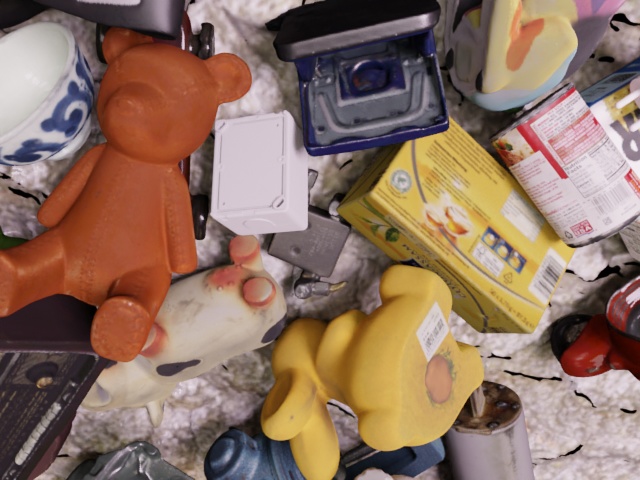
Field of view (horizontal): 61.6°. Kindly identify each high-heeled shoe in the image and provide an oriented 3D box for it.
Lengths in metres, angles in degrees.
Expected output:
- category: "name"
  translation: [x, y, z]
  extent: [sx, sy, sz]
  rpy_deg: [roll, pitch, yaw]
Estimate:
- category: "high-heeled shoe"
  translation: [-0.191, -0.149, 0.366]
  extent: [0.249, 0.086, 0.145]
  rpy_deg: [-24, 84, 30]

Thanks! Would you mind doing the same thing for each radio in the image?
- category: "radio"
  translation: [-0.262, 0.127, 0.396]
  extent: [0.229, 0.131, 0.073]
  rpy_deg: [-50, 58, 18]

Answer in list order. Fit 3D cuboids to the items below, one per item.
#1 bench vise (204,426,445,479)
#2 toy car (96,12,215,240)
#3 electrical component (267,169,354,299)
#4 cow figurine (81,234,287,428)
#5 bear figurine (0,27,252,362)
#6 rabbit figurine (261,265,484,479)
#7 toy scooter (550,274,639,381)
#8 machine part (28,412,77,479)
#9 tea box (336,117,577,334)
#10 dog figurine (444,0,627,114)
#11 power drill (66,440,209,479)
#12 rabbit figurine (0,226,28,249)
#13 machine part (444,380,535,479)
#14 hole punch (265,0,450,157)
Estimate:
- category: "bench vise"
  translation: [0.022, 0.227, 0.500]
  extent: [0.241, 0.129, 0.223]
  rpy_deg: [-34, 107, 15]
- category: "toy car"
  translation: [-0.132, -0.086, 0.435]
  extent: [0.089, 0.053, 0.202]
  rpy_deg: [1, 104, -11]
- category: "electrical component"
  translation: [-0.002, -0.001, 0.464]
  extent: [0.078, 0.045, 0.102]
  rpy_deg: [27, 105, -9]
- category: "cow figurine"
  translation: [-0.121, 0.087, 0.467]
  extent: [0.195, 0.086, 0.127]
  rpy_deg: [-25, 142, -6]
- category: "bear figurine"
  translation: [-0.127, -0.042, 0.356]
  extent: [0.120, 0.132, 0.195]
  rpy_deg: [23, 106, -3]
- category: "rabbit figurine"
  translation: [0.023, 0.112, 0.440]
  extent: [0.173, 0.162, 0.121]
  rpy_deg: [1, 135, 45]
- category: "toy scooter"
  translation: [0.292, 0.072, 0.439]
  extent: [0.184, 0.135, 0.075]
  rpy_deg: [-35, 103, 9]
- category: "machine part"
  translation: [-0.321, 0.150, 0.509]
  extent: [0.179, 0.056, 0.179]
  rpy_deg: [0, 108, 0]
- category: "tea box"
  translation: [0.111, -0.011, 0.430]
  extent: [0.169, 0.068, 0.098]
  rpy_deg: [41, 70, -10]
- category: "dog figurine"
  translation: [0.206, -0.190, 0.374]
  extent: [0.219, 0.108, 0.191]
  rpy_deg: [-4, 107, -1]
- category: "power drill"
  translation: [-0.139, 0.268, 0.493]
  extent: [0.232, 0.086, 0.207]
  rpy_deg: [30, 147, 5]
- category: "rabbit figurine"
  translation: [-0.277, -0.001, 0.426]
  extent: [0.121, 0.159, 0.170]
  rpy_deg: [-40, 118, 2]
- category: "machine part"
  translation: [0.168, 0.228, 0.519]
  extent: [0.079, 0.079, 0.243]
  rpy_deg: [-14, 107, 5]
- category: "hole punch"
  translation: [0.033, -0.127, 0.391]
  extent: [0.142, 0.116, 0.092]
  rpy_deg: [-11, 127, 13]
